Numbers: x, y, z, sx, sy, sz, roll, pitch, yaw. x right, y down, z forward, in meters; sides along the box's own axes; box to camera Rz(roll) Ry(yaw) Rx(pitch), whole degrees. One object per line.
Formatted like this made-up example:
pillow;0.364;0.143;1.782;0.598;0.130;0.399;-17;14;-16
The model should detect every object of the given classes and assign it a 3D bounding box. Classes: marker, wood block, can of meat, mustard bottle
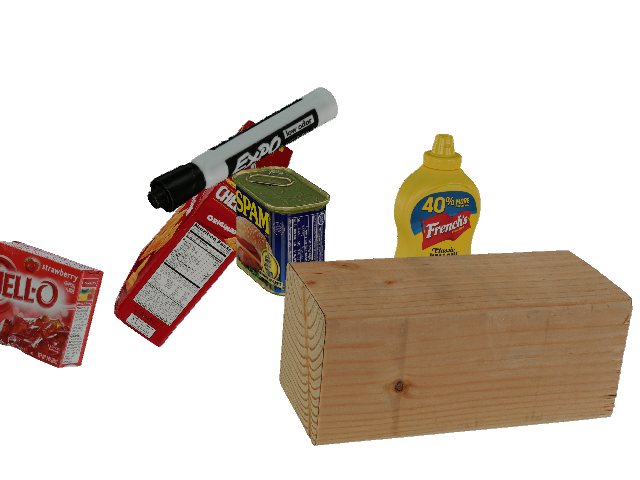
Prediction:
marker;-0.040;-0.048;0.556;0.120;0.020;0.020;-33;19;-31
wood block;0.086;0.066;0.701;0.205;0.091;0.090;-2;22;-17
can of meat;-0.035;-0.008;0.914;0.057;0.084;0.102;-11;25;-26
mustard bottle;0.127;-0.021;1.163;0.096;0.192;0.058;-3;19;-19

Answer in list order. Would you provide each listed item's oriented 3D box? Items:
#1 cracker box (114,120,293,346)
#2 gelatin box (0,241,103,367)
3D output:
cracker box;-0.127;-0.011;1.159;0.072;0.214;0.164;36;24;-12
gelatin box;-0.209;0.045;0.785;0.089;0.073;0.030;17;5;25
